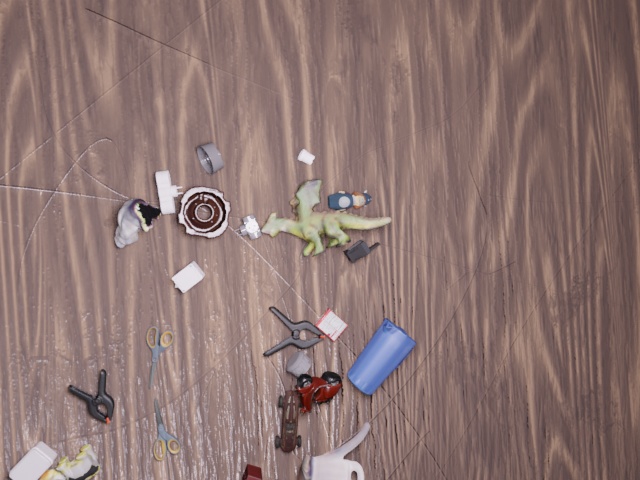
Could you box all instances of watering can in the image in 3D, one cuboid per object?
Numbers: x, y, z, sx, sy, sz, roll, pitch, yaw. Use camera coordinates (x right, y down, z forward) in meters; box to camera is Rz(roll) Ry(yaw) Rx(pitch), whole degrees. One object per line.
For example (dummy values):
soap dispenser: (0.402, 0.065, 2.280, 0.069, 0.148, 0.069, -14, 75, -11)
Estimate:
watering can: (0.044, 0.768, 1.724, 0.224, 0.104, 0.347, 11, 90, -8)

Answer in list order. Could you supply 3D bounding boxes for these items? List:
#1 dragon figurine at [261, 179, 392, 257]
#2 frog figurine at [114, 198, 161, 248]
dragon figurine: (0.005, -0.085, 1.691, 0.409, 0.122, 0.243, -23, 89, 6)
frog figurine: (-0.599, -0.054, 1.620, 0.158, 0.141, 0.121, -25, 136, 23)
